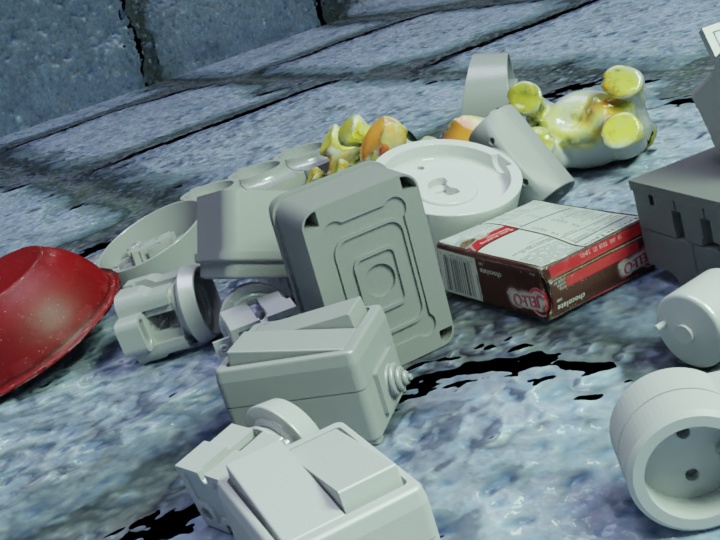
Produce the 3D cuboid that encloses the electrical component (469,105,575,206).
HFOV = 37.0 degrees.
[{"bbox_3d":[0.119,-0.075,0.830,0.044,0.077,0.079,-30,-16,-22],"label":"electrical component"}]

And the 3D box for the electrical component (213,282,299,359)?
[{"bbox_3d":[-0.064,0.036,0.697,0.066,0.048,0.055,-21,26,-12],"label":"electrical component"}]

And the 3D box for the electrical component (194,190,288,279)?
[{"bbox_3d":[-0.051,-0.023,0.737,0.113,0.057,0.078,-1,-1,-24],"label":"electrical component"}]

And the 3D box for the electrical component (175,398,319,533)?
[{"bbox_3d":[-0.048,0.094,0.511,0.066,0.048,0.055,4,35,48],"label":"electrical component"}]

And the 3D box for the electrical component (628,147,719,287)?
[{"bbox_3d":[0.248,-0.041,0.619,0.150,0.061,0.089,-21,18,-14],"label":"electrical component"}]

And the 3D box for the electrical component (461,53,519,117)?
[{"bbox_3d":[0.122,-0.158,1.032,0.064,0.099,0.099,-6,20,14],"label":"electrical component"}]

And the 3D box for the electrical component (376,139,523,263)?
[{"bbox_3d":[0.061,-0.043,0.777,0.108,0.060,0.108,0,35,0],"label":"electrical component"}]

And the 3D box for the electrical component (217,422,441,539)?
[{"bbox_3d":[-0.010,0.104,0.419,0.062,0.061,0.096,-23,19,-19],"label":"electrical component"}]

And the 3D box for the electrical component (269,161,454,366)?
[{"bbox_3d":[0.000,0.000,0.636,0.078,0.113,0.057,-23,22,-20],"label":"electrical component"}]

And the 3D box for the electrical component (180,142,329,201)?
[{"bbox_3d":[-0.085,-0.063,0.982,0.150,0.061,0.089,-27,20,-29],"label":"electrical component"}]

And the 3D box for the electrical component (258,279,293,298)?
[{"bbox_3d":[-0.047,-0.021,0.825,0.096,0.061,0.061,-27,20,-29],"label":"electrical component"}]

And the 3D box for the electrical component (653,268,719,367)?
[{"bbox_3d":[0.184,0.017,0.537,0.078,0.040,0.040,-27,20,-29],"label":"electrical component"}]

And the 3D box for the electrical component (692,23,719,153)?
[{"bbox_3d":[0.216,-0.096,0.587,0.042,0.081,0.064,-19,-11,-10],"label":"electrical component"}]

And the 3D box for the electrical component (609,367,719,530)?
[{"bbox_3d":[0.168,0.052,0.427,0.138,0.052,0.073,-14,18,7],"label":"electrical component"}]

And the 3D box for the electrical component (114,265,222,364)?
[{"bbox_3d":[-0.133,0.029,0.761,0.057,0.058,0.078,-16,17,11],"label":"electrical component"}]

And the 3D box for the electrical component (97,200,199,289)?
[{"bbox_3d":[-0.169,-0.011,0.900,0.099,0.064,0.099,-15,18,5],"label":"electrical component"}]

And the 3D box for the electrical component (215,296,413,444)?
[{"bbox_3d":[-0.020,0.055,0.574,0.096,0.061,0.061,-10,19,20],"label":"electrical component"}]
